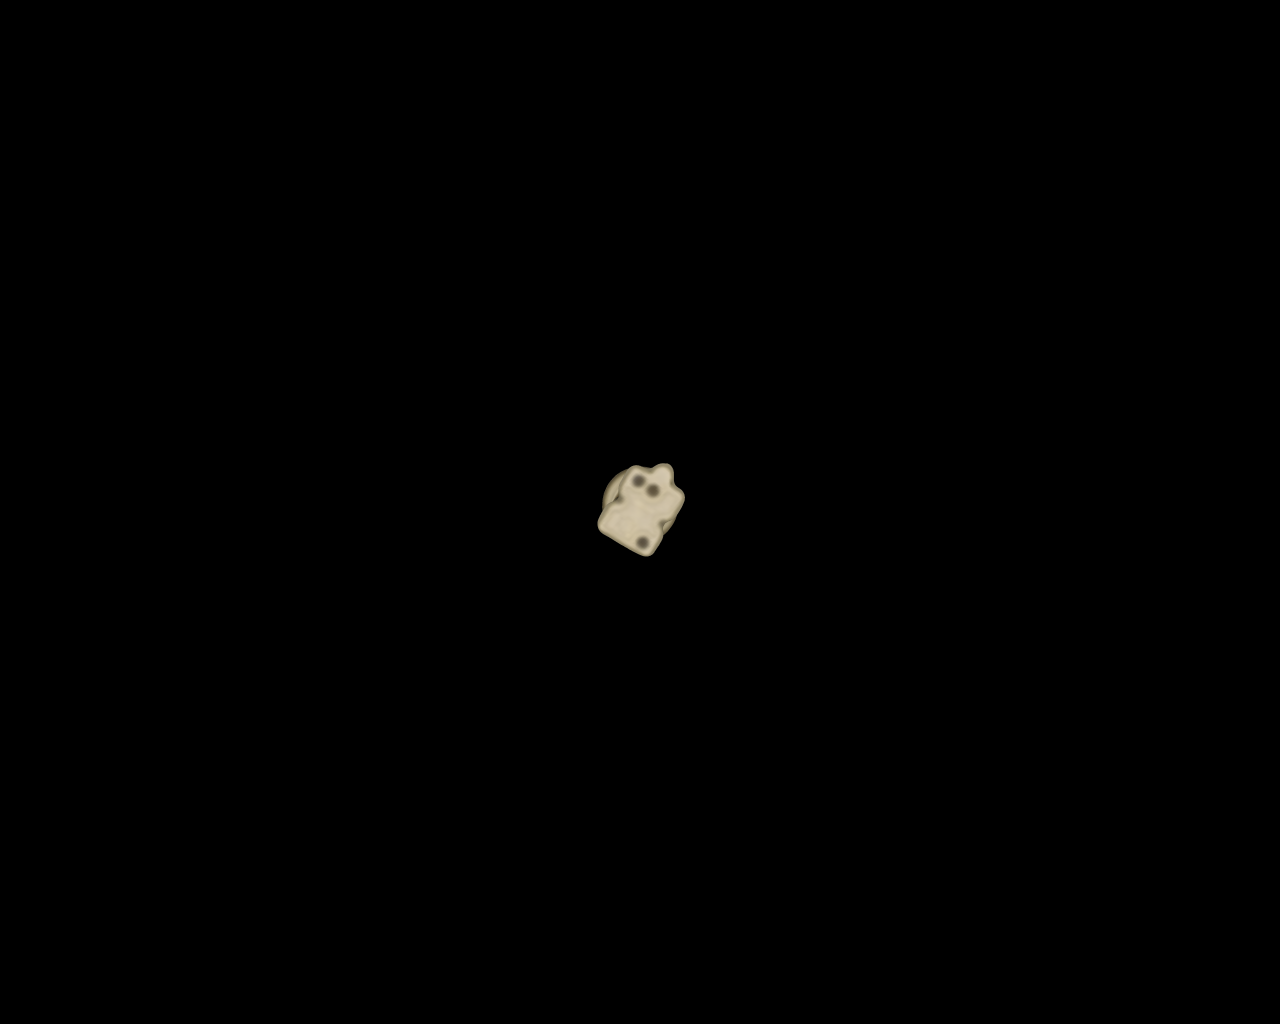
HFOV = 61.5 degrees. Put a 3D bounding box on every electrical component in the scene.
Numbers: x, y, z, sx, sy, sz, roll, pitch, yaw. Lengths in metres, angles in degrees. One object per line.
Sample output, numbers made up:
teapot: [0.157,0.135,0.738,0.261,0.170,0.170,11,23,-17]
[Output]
electrical component: [0.001,-0.003,0.650,0.048,0.066,0.055,32,4,-2]
